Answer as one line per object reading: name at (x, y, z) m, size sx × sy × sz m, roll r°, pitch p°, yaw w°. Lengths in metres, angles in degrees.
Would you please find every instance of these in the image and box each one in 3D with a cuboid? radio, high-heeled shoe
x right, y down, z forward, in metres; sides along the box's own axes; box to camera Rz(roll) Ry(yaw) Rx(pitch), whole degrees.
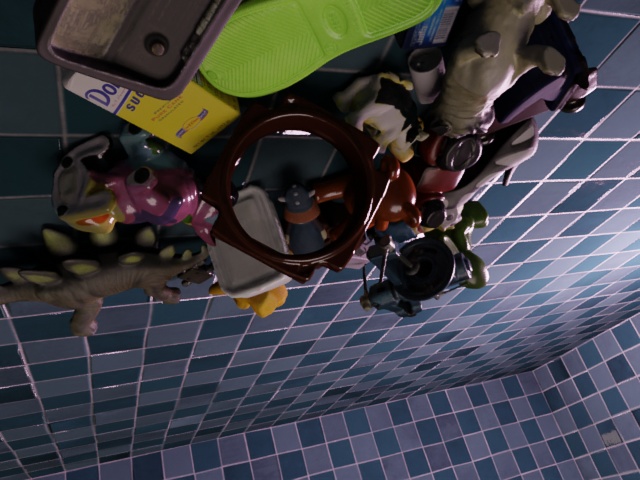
radio at (-0.129, -0.233, 0.442) m, size 0.131 × 0.073 × 0.229 m, roll 15°, pitch 128°, yaw -45°
high-heeled shoe at (0.233, -0.133, 0.883) m, size 0.249 × 0.086 × 0.145 m, roll -8°, pitch 135°, yaw -6°

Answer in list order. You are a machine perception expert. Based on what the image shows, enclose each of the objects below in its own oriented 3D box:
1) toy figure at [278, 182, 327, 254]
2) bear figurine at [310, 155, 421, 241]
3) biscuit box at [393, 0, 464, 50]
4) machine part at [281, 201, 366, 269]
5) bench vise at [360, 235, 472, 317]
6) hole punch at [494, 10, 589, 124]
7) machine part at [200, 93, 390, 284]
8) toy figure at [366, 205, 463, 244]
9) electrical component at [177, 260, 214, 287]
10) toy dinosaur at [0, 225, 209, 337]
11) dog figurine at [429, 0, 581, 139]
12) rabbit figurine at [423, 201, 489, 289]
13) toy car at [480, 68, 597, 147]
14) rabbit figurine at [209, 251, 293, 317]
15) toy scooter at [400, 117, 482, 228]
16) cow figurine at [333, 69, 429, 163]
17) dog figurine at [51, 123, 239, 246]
toy figure at (-0.029, -0.031, 0.858) m, size 0.064 × 0.058 × 0.154 m, roll -25°, pitch 129°, yaw -19°
bear figurine at (0.068, -0.055, 0.810) m, size 0.132 × 0.120 × 0.196 m, roll -26°, pitch -171°, yaw -2°
biscuit box at (0.121, -0.289, 0.537) m, size 0.059 × 0.063 × 0.202 m, roll -10°, pitch 152°, yaw -14°
machine part at (-0.002, -0.003, 0.995) m, size 0.179 × 0.056 × 0.179 m, roll -13°, pitch 153°, yaw -7°
bench vise at (0.145, 0.057, 0.961) m, size 0.224 × 0.129 × 0.240 m, roll -12°, pitch 150°, yaw 29°
hole punch at (0.260, -0.221, 0.676) m, size 0.092 × 0.142 × 0.115 m, roll -13°, pitch 164°, yaw -1°
machine part at (-0.030, -0.063, 0.673) m, size 0.201 × 0.201 × 0.087 m, roll 29°, pitch 174°, yaw -4°
toy figure at (0.173, -0.048, 0.987) m, size 0.180 × 0.089 × 0.082 m, roll -17°, pitch 172°, yaw 21°
electrical component at (-0.237, 0.061, 1.013) m, size 0.094 × 0.021 × 0.063 m, roll -30°, pitch 149°, yaw 25°
toy dinosaur at (-0.378, 0.058, 0.853) m, size 0.471 × 0.105 × 0.198 m, roll -19°, pitch 146°, yaw -17°
dog figurine at (0.193, -0.226, 0.641) m, size 0.121 × 0.172 × 0.190 m, roll 22°, pitch 167°, yaw -7°
rabbit figurine at (0.273, 0.015, 1.057) m, size 0.159 × 0.170 × 0.121 m, roll 3°, pitch 145°, yaw -35°
toy car at (0.303, -0.207, 0.799) m, size 0.202 × 0.053 × 0.089 m, roll -21°, pitch 142°, yaw 16°
rabbit figurine at (-0.121, 0.081, 0.967) m, size 0.163 × 0.122 × 0.173 m, roll 7°, pitch 162°, yaw 17°
toy scooter at (0.170, -0.121, 0.825) m, size 0.075 × 0.135 × 0.183 m, roll 0°, pitch 129°, yaw -21°
cow figurine at (0.102, -0.171, 0.741) m, size 0.098 × 0.068 × 0.167 m, roll -37°, pitch 148°, yaw 22°
dog figurine at (-0.221, -0.052, 0.733) m, size 0.192 × 0.108 × 0.219 m, roll -23°, pitch 154°, yaw 9°
